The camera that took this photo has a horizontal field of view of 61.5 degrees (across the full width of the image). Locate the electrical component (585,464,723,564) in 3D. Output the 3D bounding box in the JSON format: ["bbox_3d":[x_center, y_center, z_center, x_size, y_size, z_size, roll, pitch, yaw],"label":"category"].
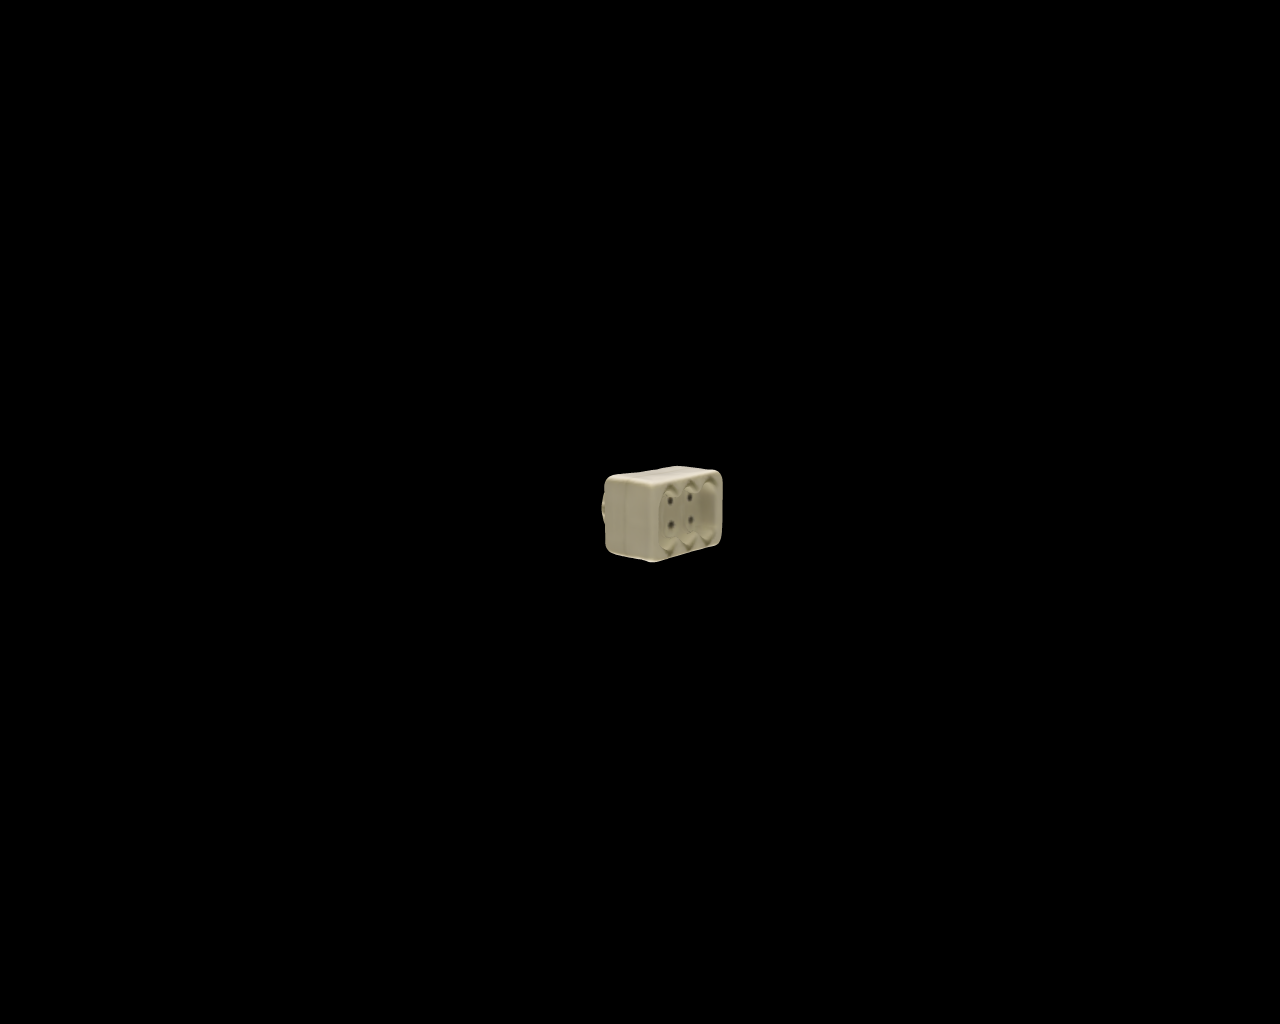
[{"bbox_3d":[0.001,-0.003,0.650,0.077,0.047,0.066,10,15,42],"label":"electrical component"}]
